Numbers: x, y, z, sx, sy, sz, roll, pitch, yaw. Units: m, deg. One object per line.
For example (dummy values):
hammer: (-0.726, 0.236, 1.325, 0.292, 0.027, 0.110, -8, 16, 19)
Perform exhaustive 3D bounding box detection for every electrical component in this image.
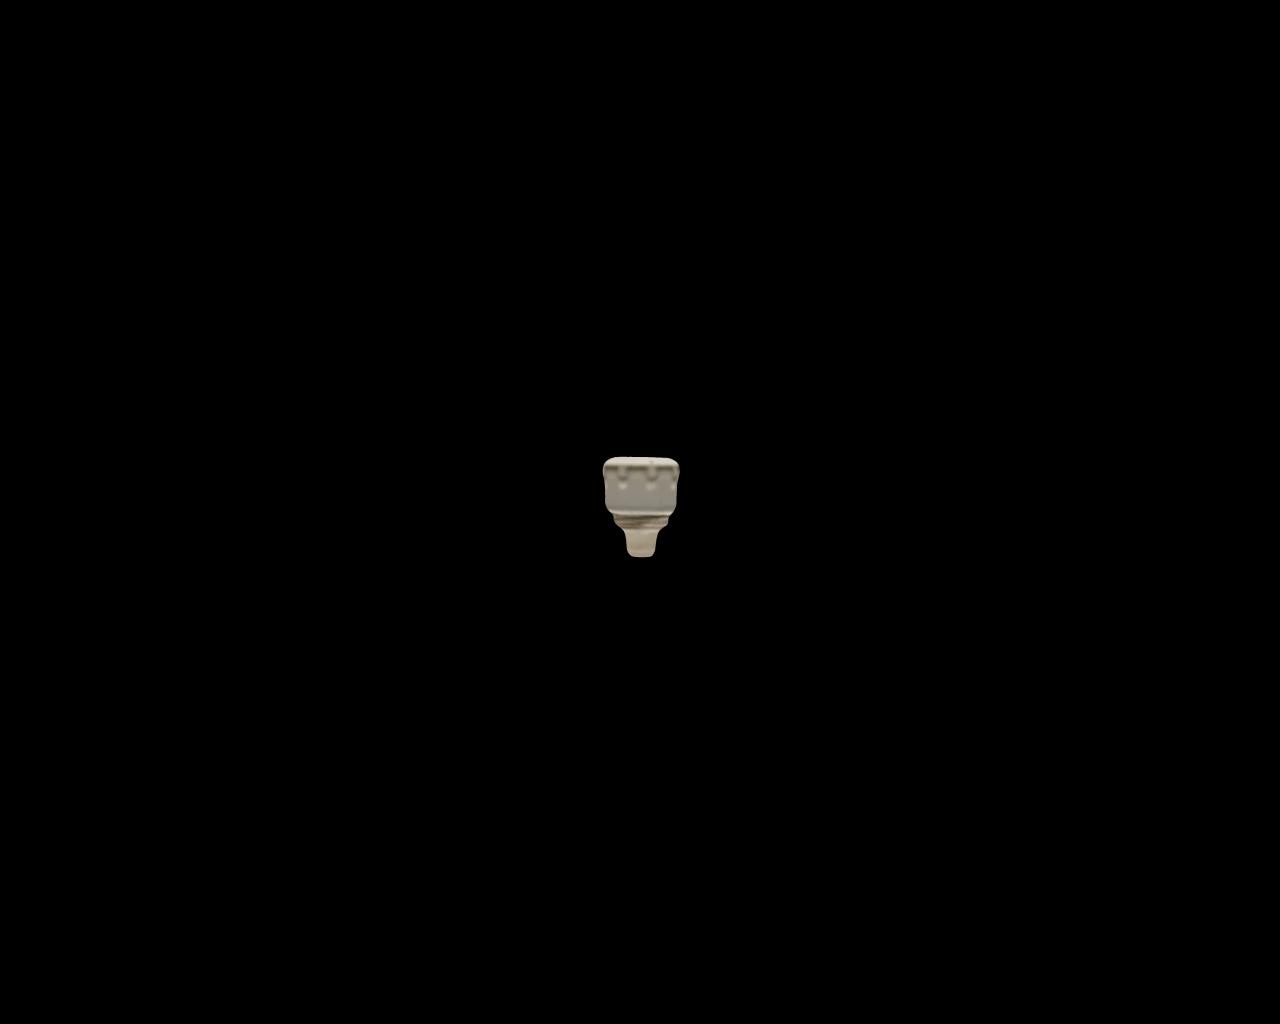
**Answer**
electrical component: (0.001, -0.003, 0.650, 0.048, 0.062, 0.048, 0, 2, 0)
